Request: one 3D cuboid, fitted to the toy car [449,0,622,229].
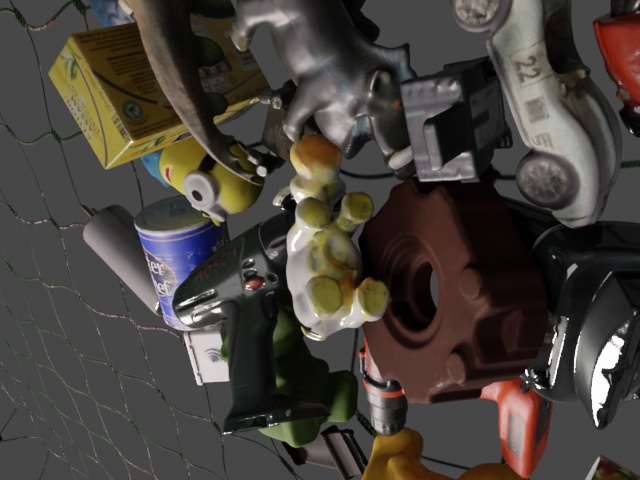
[{"bbox_3d":[0.140,-0.103,0.333,0.056,0.073,0.201,-14,105,47],"label":"toy car"}]

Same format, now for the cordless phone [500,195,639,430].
[{"bbox_3d":[0.163,0.039,0.417,0.184,0.089,0.146,29,133,42],"label":"cordless phone"}]

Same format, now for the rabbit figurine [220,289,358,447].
[{"bbox_3d":[-0.039,0.132,0.645,0.159,0.121,0.170,0,98,49],"label":"rabbit figurine"}]

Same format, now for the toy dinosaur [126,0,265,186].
[{"bbox_3d":[-0.139,-0.259,0.390,0.105,0.198,0.470,7,110,50],"label":"toy dinosaur"}]

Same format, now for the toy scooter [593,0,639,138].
[{"bbox_3d":[0.234,-0.076,0.268,0.184,0.075,0.135,11,123,33],"label":"toy scooter"}]

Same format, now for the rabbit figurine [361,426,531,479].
[{"bbox_3d":[0.126,0.267,0.548,0.173,0.162,0.121,-17,91,29],"label":"rabbit figurine"}]

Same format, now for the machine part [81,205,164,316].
[{"bbox_3d":[-0.264,0.028,0.787,0.243,0.079,0.079,41,136,14],"label":"machine part"}]

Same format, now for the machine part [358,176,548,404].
[{"bbox_3d":[0.087,0.038,0.416,0.179,0.056,0.179,179,90,-65],"label":"machine part"}]

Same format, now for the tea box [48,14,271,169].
[{"bbox_3d":[-0.138,-0.143,0.492,0.068,0.169,0.098,-22,98,47],"label":"tea box"}]

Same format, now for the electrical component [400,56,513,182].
[{"bbox_3d":[0.088,-0.077,0.366,0.048,0.119,0.074,2,119,41],"label":"electrical component"}]

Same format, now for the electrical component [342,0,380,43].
[{"bbox_3d":[0.004,-0.184,0.443,0.094,0.021,0.063,44,138,2],"label":"electrical component"}]

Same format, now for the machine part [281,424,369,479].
[{"bbox_3d":[0.008,0.288,0.734,0.139,0.039,0.084,-18,108,45],"label":"machine part"}]

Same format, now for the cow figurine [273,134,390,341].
[{"bbox_3d":[0.001,-0.002,0.464,0.098,0.068,0.167,129,136,-60],"label":"cow figurine"}]

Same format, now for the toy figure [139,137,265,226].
[{"bbox_3d":[-0.140,-0.091,0.594,0.180,0.089,0.082,36,179,32],"label":"toy figure"}]

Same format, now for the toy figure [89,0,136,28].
[{"bbox_3d":[-0.180,-0.211,0.571,0.058,0.064,0.154,-42,90,10],"label":"toy figure"}]

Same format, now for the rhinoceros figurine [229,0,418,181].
[{"bbox_3d":[0.019,-0.128,0.414,0.112,0.073,0.190,-24,111,38],"label":"rhinoceros figurine"}]

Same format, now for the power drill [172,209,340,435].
[{"bbox_3d":[-0.051,0.082,0.542,0.232,0.086,0.207,-23,73,27],"label":"power drill"}]

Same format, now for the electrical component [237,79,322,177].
[{"bbox_3d":[-0.035,-0.100,0.518,0.078,0.045,0.102,43,137,15],"label":"electrical component"}]
